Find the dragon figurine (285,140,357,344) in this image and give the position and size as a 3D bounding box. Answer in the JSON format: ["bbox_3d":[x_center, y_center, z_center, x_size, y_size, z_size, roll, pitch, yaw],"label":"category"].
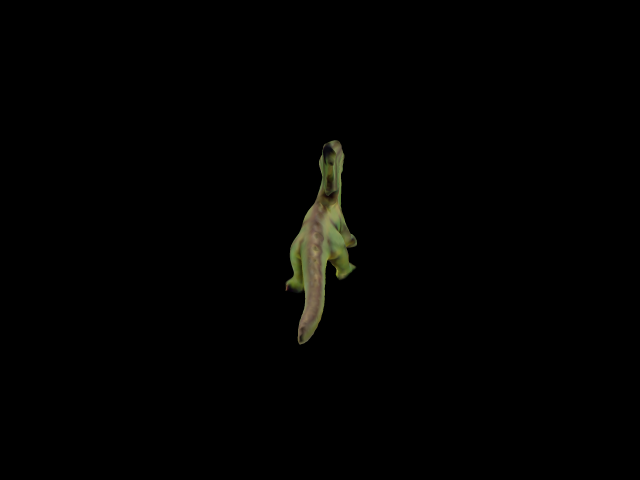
[{"bbox_3d":[0.003,-0.043,0.850,0.122,0.238,0.418,1,25,3],"label":"dragon figurine"}]
